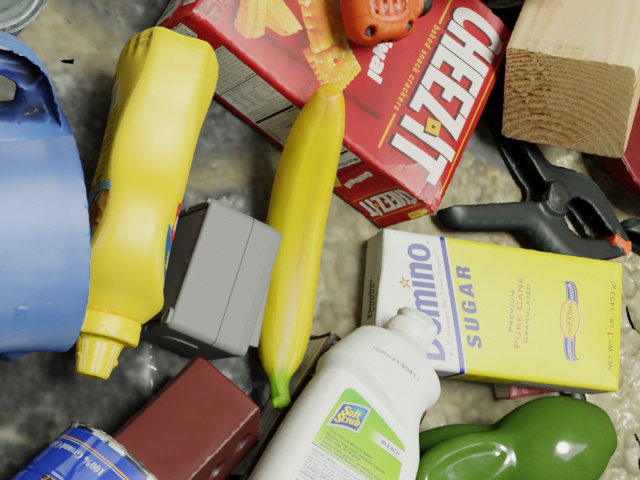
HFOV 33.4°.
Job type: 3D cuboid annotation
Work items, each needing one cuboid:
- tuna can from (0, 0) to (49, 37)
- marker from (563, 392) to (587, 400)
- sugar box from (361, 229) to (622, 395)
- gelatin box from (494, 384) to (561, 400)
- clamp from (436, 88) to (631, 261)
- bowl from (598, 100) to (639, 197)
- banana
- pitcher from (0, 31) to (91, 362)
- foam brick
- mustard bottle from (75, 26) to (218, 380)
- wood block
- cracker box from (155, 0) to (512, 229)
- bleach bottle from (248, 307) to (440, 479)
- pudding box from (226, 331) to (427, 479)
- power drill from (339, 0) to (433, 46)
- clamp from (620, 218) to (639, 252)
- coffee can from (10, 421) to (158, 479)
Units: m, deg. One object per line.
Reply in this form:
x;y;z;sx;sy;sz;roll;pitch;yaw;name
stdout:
-0.198;-0.152;0.605;0.086;0.034;0.086;6;78;-31;tuna can
0.187;0.084;0.815;0.020;0.020;0.121;-10;87;-33;marker
0.118;0.051;0.733;0.176;0.048;0.093;8;77;-14;sugar box
0.161;0.068;0.783;0.073;0.030;0.089;-7;86;-14;gelatin box
0.168;-0.039;0.815;0.171;0.039;0.120;22;74;-26;clamp
0.274;-0.096;0.880;0.161;0.055;0.162;6;78;-31;bowl
-0.012;0.002;0.664;0.037;0.070;0.198;5;96;-23;banana
-0.237;-0.010;0.497;0.242;0.145;0.149;-4;81;-30;pitcher
-0.077;0.117;0.611;0.051;0.053;0.078;35;59;19;foam brick
-0.106;-0.017;0.601;0.058;0.096;0.191;16;73;-17;mustard bottle
0.205;-0.171;0.792;0.091;0.090;0.206;80;29;-51;wood block
0.017;-0.136;0.715;0.213;0.072;0.164;37;64;-22;cracker box
0.012;0.147;0.614;0.102;0.068;0.250;38;58;-10;bleach bottle
0.005;0.129;0.680;0.090;0.039;0.113;41;62;-19;pudding box
0.087;-0.223;0.668;0.187;0.057;0.184;-10;96;-14;power drill
0.339;0.051;0.906;0.209;0.036;0.164;-9;87;-34;clamp
-0.144;0.177;0.540;0.140;0.103;0.103;-42;104;-31;coffee can
